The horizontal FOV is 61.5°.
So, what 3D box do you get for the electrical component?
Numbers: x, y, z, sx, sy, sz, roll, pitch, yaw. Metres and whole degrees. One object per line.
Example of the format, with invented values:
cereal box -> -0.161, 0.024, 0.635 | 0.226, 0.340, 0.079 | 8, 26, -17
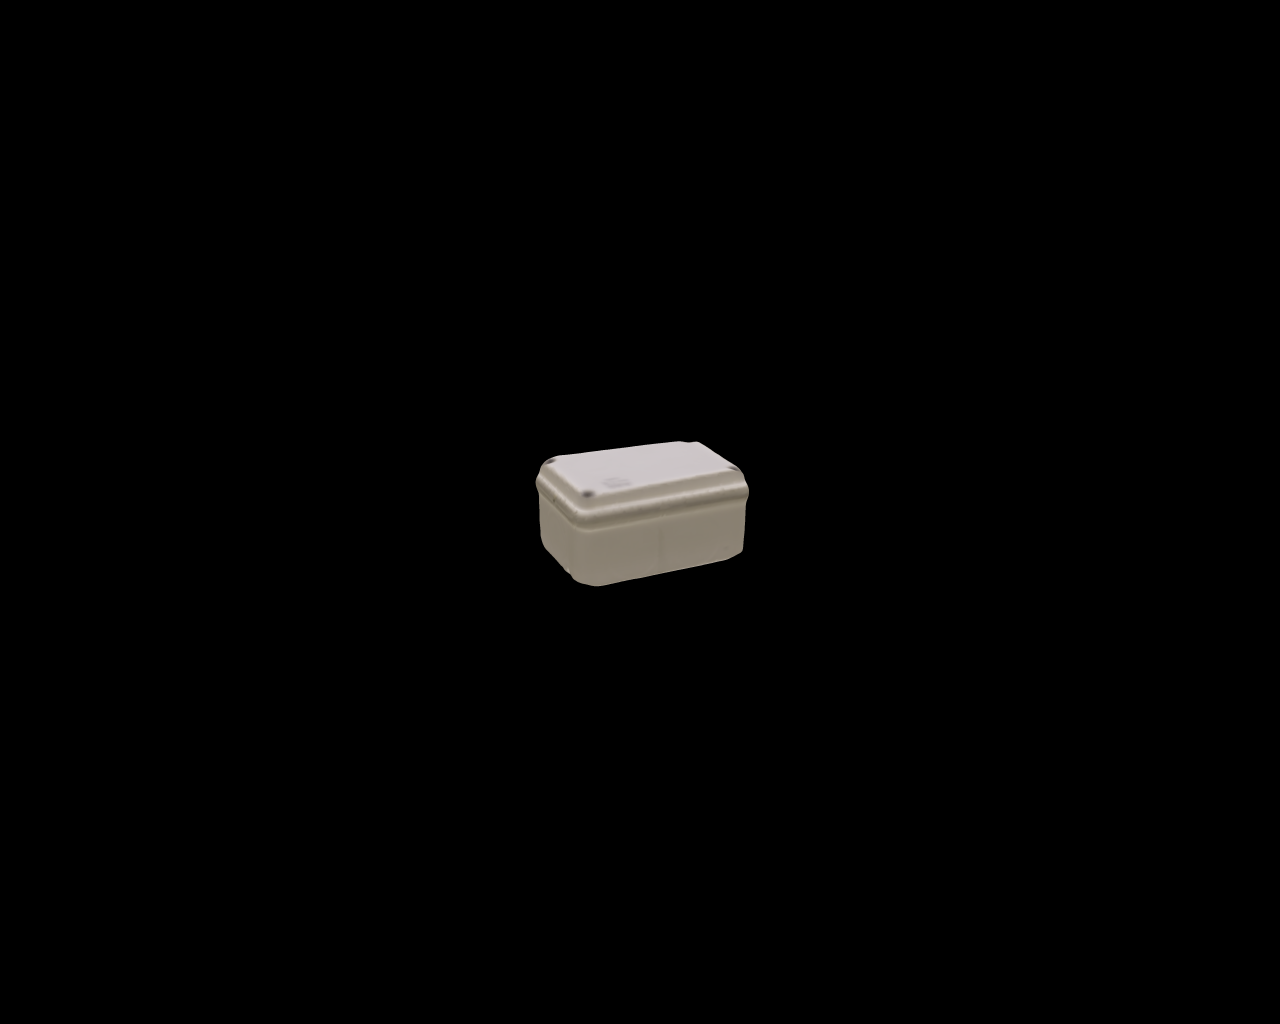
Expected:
electrical component -> 0.001, -0.003, 0.650 | 0.113, 0.057, 0.078 | -10, 24, -22
